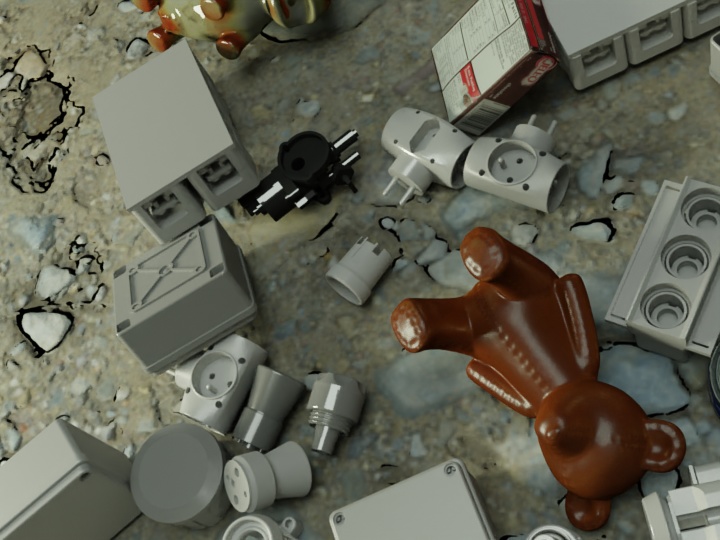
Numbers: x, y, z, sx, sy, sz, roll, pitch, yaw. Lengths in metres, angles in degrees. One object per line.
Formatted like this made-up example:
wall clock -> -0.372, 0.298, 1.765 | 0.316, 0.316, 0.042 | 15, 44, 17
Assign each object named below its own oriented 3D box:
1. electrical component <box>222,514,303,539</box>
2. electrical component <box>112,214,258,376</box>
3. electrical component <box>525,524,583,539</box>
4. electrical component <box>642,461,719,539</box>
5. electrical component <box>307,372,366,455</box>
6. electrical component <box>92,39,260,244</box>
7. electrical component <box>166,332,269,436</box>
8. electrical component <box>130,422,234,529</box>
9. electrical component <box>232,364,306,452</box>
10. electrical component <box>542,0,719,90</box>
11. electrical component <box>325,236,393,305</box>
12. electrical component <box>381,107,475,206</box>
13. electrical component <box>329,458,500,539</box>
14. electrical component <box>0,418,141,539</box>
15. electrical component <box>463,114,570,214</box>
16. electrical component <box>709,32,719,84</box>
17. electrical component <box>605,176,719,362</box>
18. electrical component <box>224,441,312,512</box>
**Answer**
electrical component -> -0.075, 0.213, 0.819 | 0.048, 0.055, 0.066 | 32, 80, 28
electrical component -> -0.150, 0.019, 0.912 | 0.109, 0.056, 0.108 | -30, 32, 4
electrical component -> 0.133, 0.198, 0.750 | 0.048, 0.062, 0.048 | -8, 64, 16
electrical component -> 0.227, 0.175, 0.731 | 0.057, 0.058, 0.078 | -14, 62, 9
electrical component -> -0.022, 0.115, 0.854 | 0.043, 0.043, 0.062 | 9, 71, 23
electrical component -> -0.168, -0.117, 0.979 | 0.105, 0.060, 0.186 | -31, 45, 3
electrical component -> -0.128, 0.088, 0.902 | 0.079, 0.044, 0.077 | 20, 74, 26
electrical component -> -0.139, 0.167, 0.865 | 0.080, 0.051, 0.080 | -8, 64, 16
electrical component -> -0.077, 0.115, 0.875 | 0.044, 0.044, 0.065 | 19, 78, 26
electrical component -> 0.233, -0.228, 0.913 | 0.150, 0.061, 0.089 | -24, 61, 7
electrical component -> 0.000, 0.000, 0.902 | 0.040, 0.040, 0.046 | 31, 73, 28
electrical component -> 0.051, -0.091, 0.924 | 0.077, 0.043, 0.079 | 32, 80, 28
electrical component -> 0.048, 0.209, 0.778 | 0.109, 0.056, 0.108 | -25, 61, 7
electrical component -> -0.241, 0.186, 0.860 | 0.109, 0.108, 0.056 | -40, 57, -2
electrical component -> 0.138, -0.094, 0.894 | 0.077, 0.044, 0.079 | 22, 75, 26
electrical component -> 0.352, -0.165, 0.846 | 0.109, 0.056, 0.108 | -35, 60, 1
electrical component -> 0.244, 0.002, 0.802 | 0.079, 0.063, 0.121 | 20, 74, 26
electrical component -> -0.072, 0.161, 0.835 | 0.055, 0.045, 0.045 | -10, 53, -34
